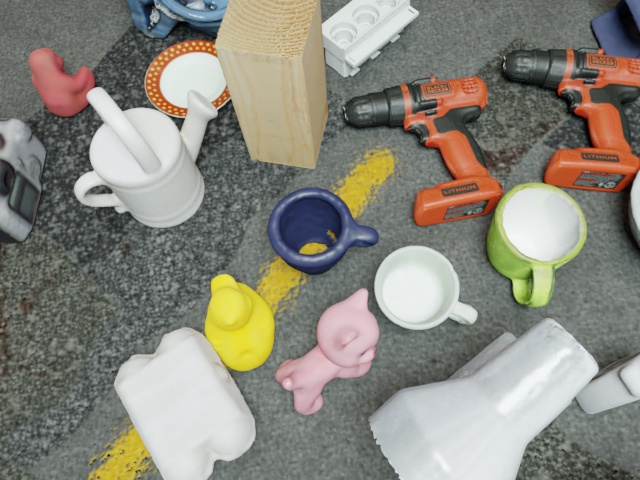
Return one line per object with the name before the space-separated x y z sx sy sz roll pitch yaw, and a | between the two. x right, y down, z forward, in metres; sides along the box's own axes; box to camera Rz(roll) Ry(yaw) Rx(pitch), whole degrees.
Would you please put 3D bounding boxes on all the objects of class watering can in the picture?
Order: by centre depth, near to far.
watering can | -0.195 -0.103 0.638 0.100 0.194 0.173 28 72 14

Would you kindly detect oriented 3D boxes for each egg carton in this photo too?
egg carton | -0.138 0.169 0.590 0.107 0.069 0.150 -35 70 -11

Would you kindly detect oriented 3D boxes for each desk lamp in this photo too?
desk lamp | 0.146 0.151 0.505 0.203 0.214 0.117 -37 70 -12

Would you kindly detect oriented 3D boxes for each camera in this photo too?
camera | -0.423 -0.077 0.690 0.136 0.101 0.143 -1 67 3

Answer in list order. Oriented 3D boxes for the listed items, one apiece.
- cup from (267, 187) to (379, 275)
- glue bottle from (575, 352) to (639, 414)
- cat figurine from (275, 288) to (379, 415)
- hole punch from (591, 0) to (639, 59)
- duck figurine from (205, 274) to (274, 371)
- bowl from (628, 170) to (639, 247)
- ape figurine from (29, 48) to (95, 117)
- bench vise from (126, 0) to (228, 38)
cup | 0.006 0.002 0.638 0.117 0.095 0.092 6 68 6
glue bottle | 0.299 0.125 0.530 0.078 0.173 0.037 -27 68 -8
cat figurine | 0.011 0.112 0.580 0.128 0.118 0.067 -38 70 -12
hole punch | 0.424 -0.288 0.740 0.101 0.091 0.108 -12 67 -2
duck figurine | -0.091 0.085 0.614 0.077 0.086 0.104 -19 68 -5
bowl | 0.418 -0.019 0.637 0.167 0.075 0.167 -1 67 3
ape figurine | -0.343 -0.212 0.747 0.077 0.092 0.076 14 69 9
bench vise | -0.191 -0.338 0.722 0.207 0.220 0.121 -3 67 2
